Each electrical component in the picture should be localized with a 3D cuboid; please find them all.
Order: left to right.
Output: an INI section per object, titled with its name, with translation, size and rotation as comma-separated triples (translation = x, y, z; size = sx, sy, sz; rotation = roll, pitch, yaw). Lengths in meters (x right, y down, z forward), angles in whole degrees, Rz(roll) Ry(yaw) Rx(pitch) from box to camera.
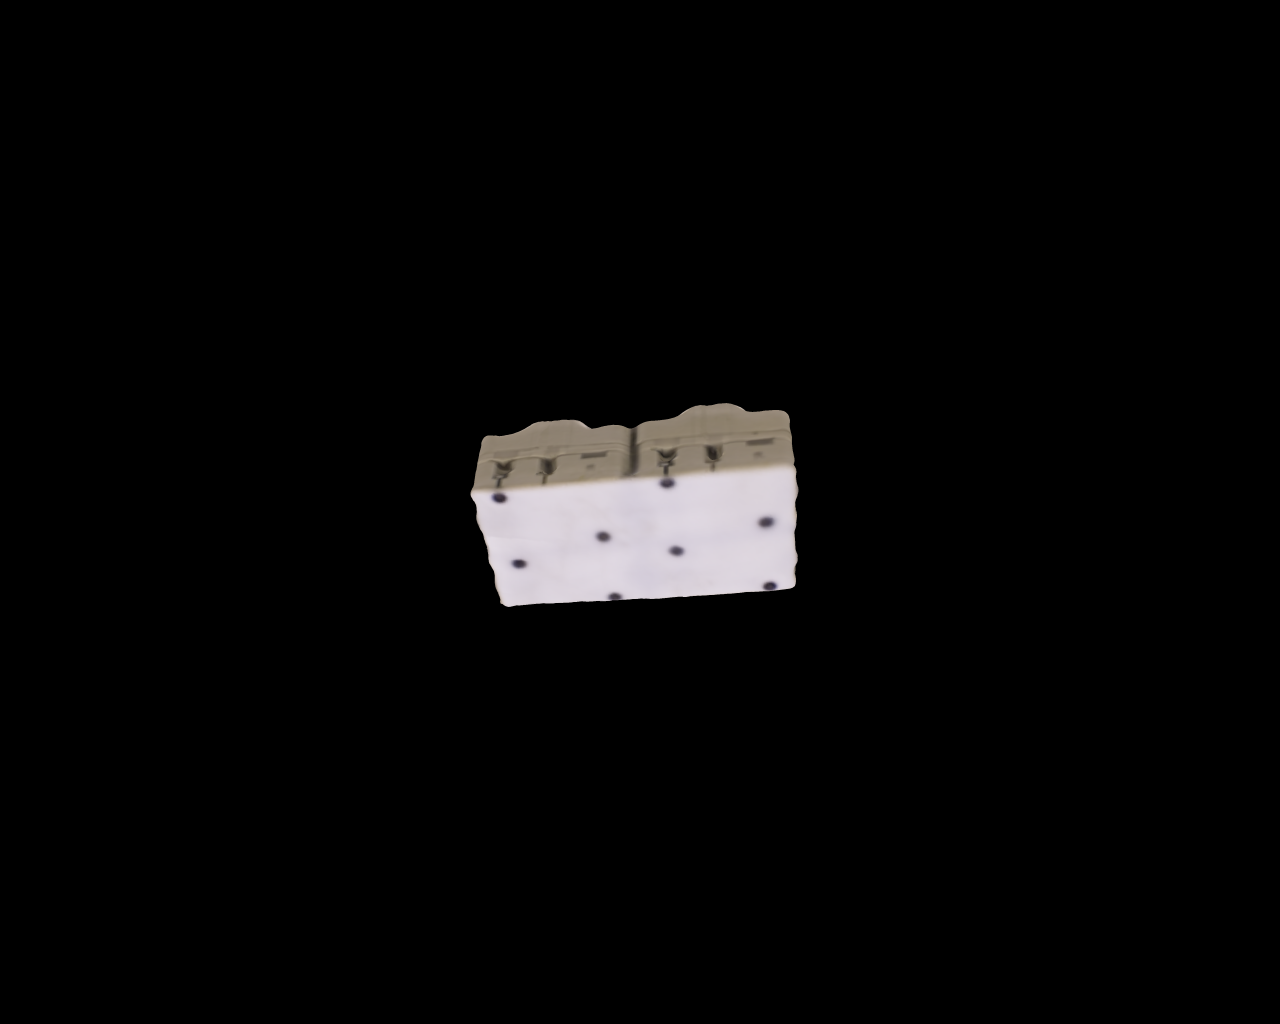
[electrical component]
translation = 0.001, -0.003, 0.650
size = 0.186, 0.105, 0.060
rotation = -4, 44, 4
